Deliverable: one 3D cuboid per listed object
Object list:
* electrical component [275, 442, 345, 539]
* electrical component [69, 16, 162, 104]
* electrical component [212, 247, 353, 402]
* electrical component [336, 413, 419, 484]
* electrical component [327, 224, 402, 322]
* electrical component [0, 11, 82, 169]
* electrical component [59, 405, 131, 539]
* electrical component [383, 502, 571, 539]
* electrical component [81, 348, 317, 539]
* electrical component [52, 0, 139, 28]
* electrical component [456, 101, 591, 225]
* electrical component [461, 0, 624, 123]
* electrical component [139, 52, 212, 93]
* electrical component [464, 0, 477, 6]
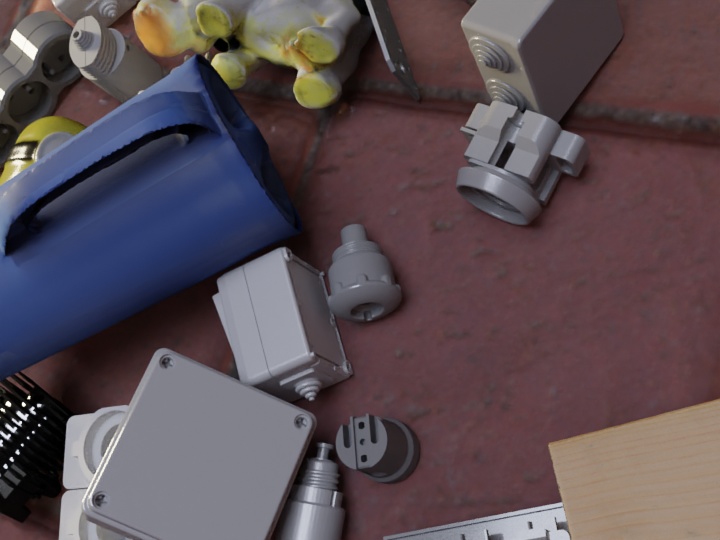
[{"bbox_3d":[-0.029,0.147,0.672,0.040,0.040,0.078,3,74,26],"label":"electrical component"},{"bbox_3d":[-0.194,-0.162,0.830,0.043,0.081,0.043,-8,70,23],"label":"electrical component"},{"bbox_3d":[-0.051,0.045,0.705,0.061,0.062,0.096,-24,64,16],"label":"electrical component"},{"bbox_3d":[0.010,0.109,0.663,0.040,0.046,0.040,-8,70,23],"label":"electrical component"},{"bbox_3d":[0.000,0.000,0.707,0.048,0.048,0.062,-21,59,18],"label":"electrical component"},{"bbox_3d":[-0.292,-0.156,0.890,0.074,0.052,0.138,40,93,30],"label":"electrical component"},{"bbox_3d":[-0.148,0.169,0.708,0.089,0.062,0.150,-10,69,22],"label":"electrical component"},{"bbox_3d":[0.069,0.178,0.602,0.121,0.063,0.078,-16,67,20],"label":"electrical component"},{"bbox_3d":[-0.098,0.120,0.656,0.109,0.056,0.108,25,67,-5],"label":"electrical component"},{"bbox_3d":[-0.225,-0.243,0.883,0.062,0.061,0.096,-37,61,10],"label":"electrical component"},{"bbox_3d":[0.096,-0.065,0.676,0.078,0.058,0.057,24,81,29],"label":"electrical component"},{"bbox_3d":[0.114,-0.150,0.671,0.048,0.099,0.099,29,75,34],"label":"electrical component"},{"bbox_3d":[-0.126,-0.127,0.806,0.066,0.047,0.076,-2,72,25],"label":"electrical component"},{"bbox_3d":[0.093,-0.227,0.727,0.099,0.064,0.099,-8,70,23],"label":"electrical component"}]
